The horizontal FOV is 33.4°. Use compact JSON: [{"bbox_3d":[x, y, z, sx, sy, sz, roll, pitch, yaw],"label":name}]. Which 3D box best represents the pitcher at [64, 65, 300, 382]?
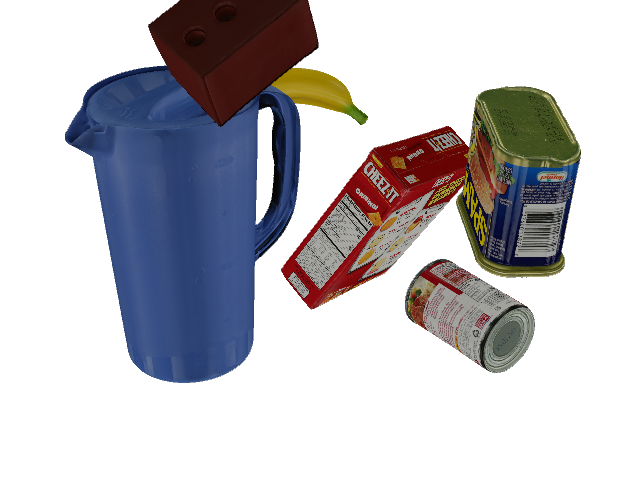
[{"bbox_3d":[-0.102,-0.013,0.863,0.149,0.243,0.145,7,30,13],"label":"pitcher"}]

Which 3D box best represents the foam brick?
[{"bbox_3d":[-0.049,-0.116,0.608,0.078,0.053,0.051,-41,-23,-9],"label":"foam brick"}]

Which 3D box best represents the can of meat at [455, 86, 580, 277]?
[{"bbox_3d":[0.125,-0.040,0.678,0.057,0.084,0.102,0,34,-5],"label":"can of meat"}]

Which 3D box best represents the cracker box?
[{"bbox_3d":[0.068,-0.029,1.247,0.163,0.072,0.214,-22,-24,-50],"label":"cracker box"}]

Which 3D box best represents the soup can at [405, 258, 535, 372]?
[{"bbox_3d":[0.136,0.067,0.970,0.068,0.068,0.102,0,23,-41],"label":"soup can"}]

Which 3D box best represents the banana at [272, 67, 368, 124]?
[{"bbox_3d":[-0.044,-0.149,1.104,0.197,0.037,0.070,-7,48,-29],"label":"banana"}]
